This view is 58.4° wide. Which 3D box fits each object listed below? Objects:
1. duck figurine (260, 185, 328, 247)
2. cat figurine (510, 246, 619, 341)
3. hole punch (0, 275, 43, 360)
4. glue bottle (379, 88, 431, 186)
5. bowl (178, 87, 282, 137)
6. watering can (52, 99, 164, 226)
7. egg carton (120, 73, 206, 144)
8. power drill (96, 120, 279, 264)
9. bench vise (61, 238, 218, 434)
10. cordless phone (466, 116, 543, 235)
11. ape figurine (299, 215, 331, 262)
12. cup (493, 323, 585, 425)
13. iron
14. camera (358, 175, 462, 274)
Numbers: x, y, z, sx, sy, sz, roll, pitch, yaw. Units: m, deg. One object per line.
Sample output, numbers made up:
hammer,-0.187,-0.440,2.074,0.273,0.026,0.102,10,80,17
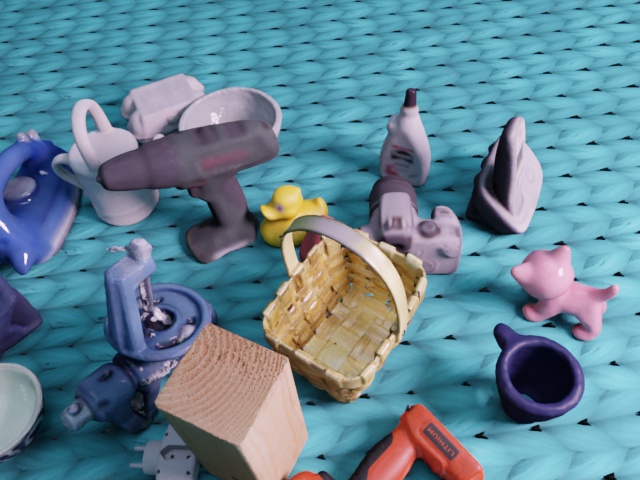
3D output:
duck figurine,-0.040,-0.044,0.827,0.104,0.086,0.077,-20,54,-11
cat figurine,0.299,0.056,0.707,0.127,0.118,0.067,17,56,17
hole punch,-0.439,0.095,0.746,0.108,0.091,0.101,32,61,25
glue bottle,0.127,-0.153,0.842,0.078,0.173,0.037,14,55,14
bowl,-0.141,-0.170,0.936,0.167,0.075,0.167,-2,53,3
watering can,-0.303,-0.120,0.835,0.173,0.194,0.100,-21,54,-11
egg carton,-0.263,-0.224,0.989,0.150,0.069,0.107,-24,55,-13
power drill,-0.158,-0.065,0.774,0.230,0.209,0.075,-28,56,-16
bench vise,-0.200,0.112,0.636,0.121,0.220,0.207,10,54,12
cordless phone,0.270,-0.111,0.793,0.094,0.185,0.148,17,56,16
ape figurine,0.007,0.003,0.784,0.076,0.092,0.077,-5,53,0
cup,0.230,0.158,0.649,0.092,0.095,0.117,-25,55,-14
iron,-0.441,-0.079,0.846,0.118,0.141,0.258,2,53,6
camera,0.120,-0.029,0.795,0.143,0.101,0.137,-1,53,4
